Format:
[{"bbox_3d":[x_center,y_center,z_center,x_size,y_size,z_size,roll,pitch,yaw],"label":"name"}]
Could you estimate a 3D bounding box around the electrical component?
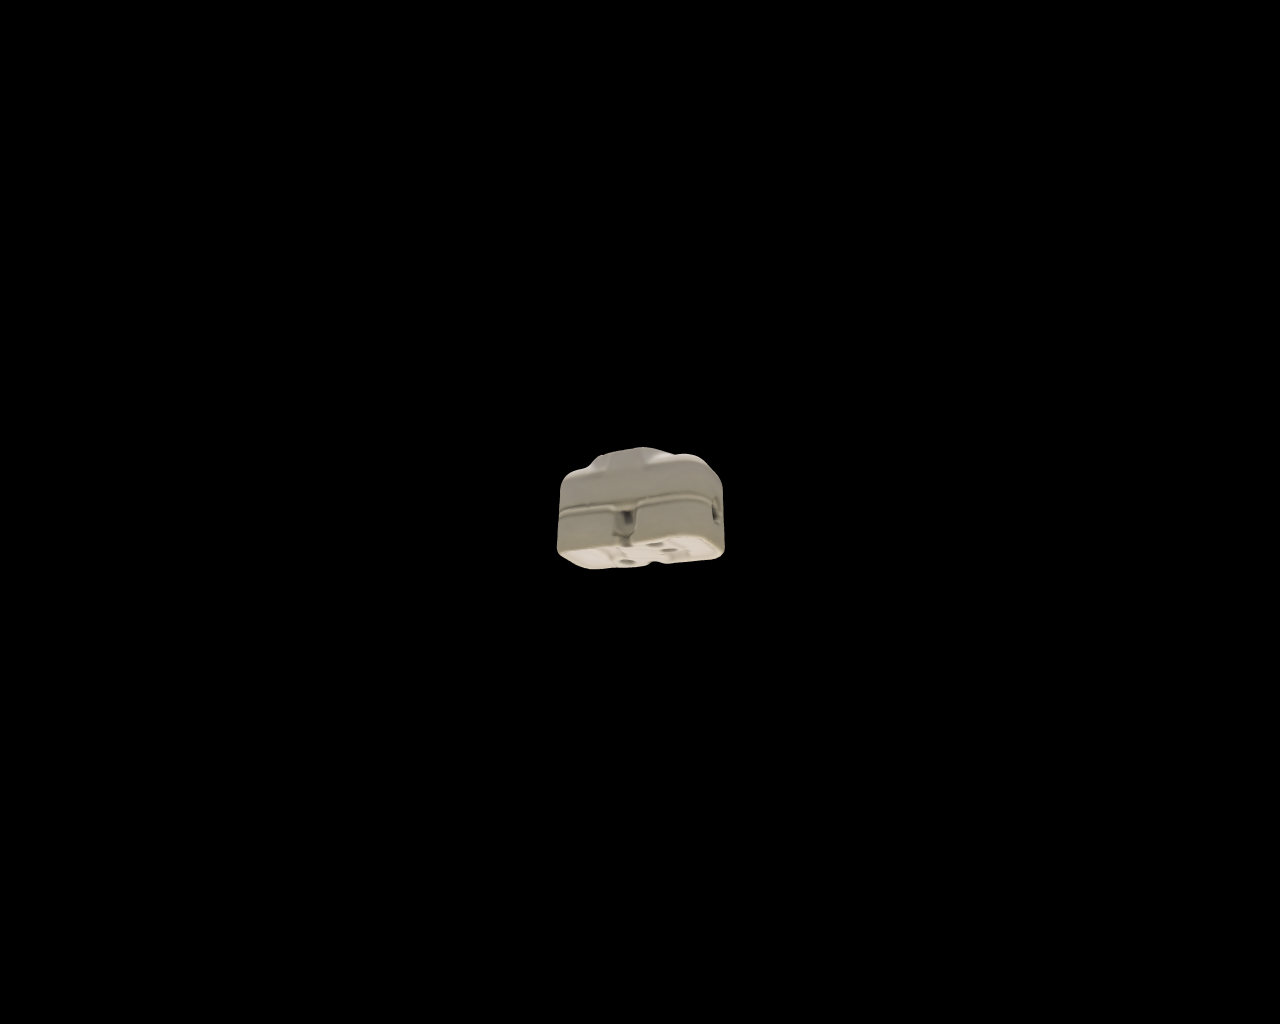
[{"bbox_3d":[0.001,-0.003,0.650,0.095,0.059,0.053,-7,-19,20],"label":"electrical component"}]
